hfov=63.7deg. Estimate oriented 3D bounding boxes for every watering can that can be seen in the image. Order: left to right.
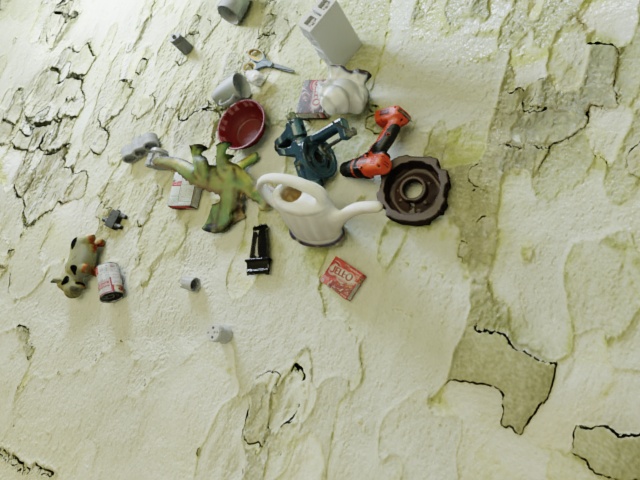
[{"bbox_3d":[0.004,-0.061,1.203,0.349,0.106,0.219,18,-27,30],"label":"watering can"}]

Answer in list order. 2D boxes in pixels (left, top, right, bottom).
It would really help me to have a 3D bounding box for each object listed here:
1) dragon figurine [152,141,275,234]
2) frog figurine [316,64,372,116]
[{"bbox_3d":[-0.297,-0.139,1.440,0.409,0.245,0.121,-4,-11,21],"label":"dragon figurine"},{"bbox_3d":[0.054,-0.366,1.332,0.137,0.163,0.120,26,-30,-10],"label":"frog figurine"}]
